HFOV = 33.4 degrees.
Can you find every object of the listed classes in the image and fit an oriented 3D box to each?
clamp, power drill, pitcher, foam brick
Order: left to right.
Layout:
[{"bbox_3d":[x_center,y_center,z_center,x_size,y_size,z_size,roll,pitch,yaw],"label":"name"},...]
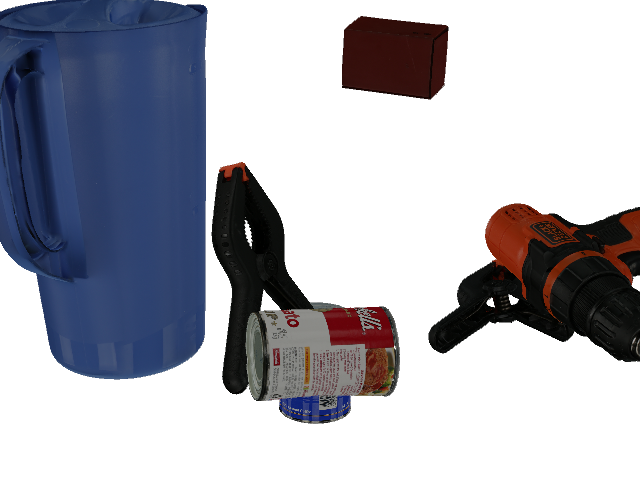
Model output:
[{"bbox_3d":[-0.141,-0.033,0.697,0.149,0.243,0.145,-7,22,-16],"label":"pitcher"},{"bbox_3d":[-0.055,0.029,1.030,0.036,0.210,0.164,-10,0,32],"label":"clamp"},{"bbox_3d":[0.061,-0.152,0.882,0.078,0.051,0.053,10,26,17],"label":"foam brick"},{"bbox_3d":[0.170,0.056,0.948,0.120,0.039,0.171,2,21,18],"label":"clamp"},{"bbox_3d":[0.231,0.013,0.733,0.187,0.057,0.184,-10,29,-17],"label":"power drill"}]

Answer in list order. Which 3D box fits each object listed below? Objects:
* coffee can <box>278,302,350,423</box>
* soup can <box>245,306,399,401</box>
[{"bbox_3d":[-0.007,0.169,1.483,0.103,0.140,0.103,1,16,0],"label":"coffee can"},{"bbox_3d":[0.000,0.084,0.794,0.102,0.068,0.069,-1,0,-15],"label":"soup can"}]
